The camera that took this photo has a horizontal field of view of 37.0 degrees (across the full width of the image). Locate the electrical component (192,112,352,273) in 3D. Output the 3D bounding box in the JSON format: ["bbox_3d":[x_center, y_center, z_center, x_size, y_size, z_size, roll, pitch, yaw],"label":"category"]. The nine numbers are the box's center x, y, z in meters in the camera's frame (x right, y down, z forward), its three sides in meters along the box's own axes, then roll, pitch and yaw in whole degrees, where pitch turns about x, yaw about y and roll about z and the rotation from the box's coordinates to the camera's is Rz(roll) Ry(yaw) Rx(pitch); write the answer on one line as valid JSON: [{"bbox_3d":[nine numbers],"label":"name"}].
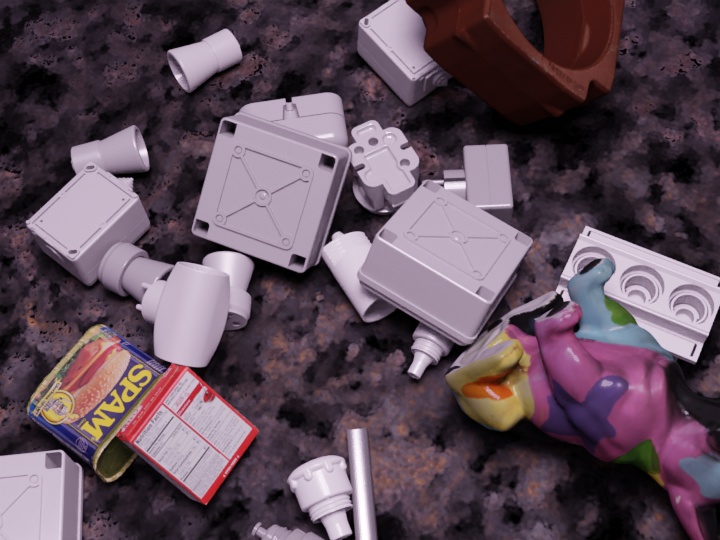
[{"bbox_3d":[-0.075,-0.067,0.920,0.109,0.056,0.108,20,105,8],"label":"electrical component"}]

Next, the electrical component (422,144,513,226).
[{"bbox_3d":[0.093,-0.070,0.949,0.077,0.047,0.065,-2,62,2],"label":"electrical component"}]

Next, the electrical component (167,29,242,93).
[{"bbox_3d":[-0.147,-0.204,1.038,0.065,0.044,0.044,-31,65,-17],"label":"electrical component"}]

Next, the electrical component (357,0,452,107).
[{"bbox_3d":[0.049,-0.203,1.017,0.062,0.061,0.096,-37,75,-15],"label":"electrical component"}]

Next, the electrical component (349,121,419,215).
[{"bbox_3d":[0.021,-0.085,0.955,0.058,0.057,0.078,-26,64,-10],"label":"electrical component"}]

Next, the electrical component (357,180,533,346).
[{"bbox_3d":[0.071,-0.008,0.884,0.109,0.056,0.108,31,41,9],"label":"electrical component"}]

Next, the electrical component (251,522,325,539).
[{"bbox_3d":[-0.047,0.216,0.813,0.078,0.040,0.040,27,67,17],"label":"electrical component"}]

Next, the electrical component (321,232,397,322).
[{"bbox_3d":[0.000,0.000,0.920,0.043,0.043,0.081,-29,65,-11],"label":"electrical component"}]

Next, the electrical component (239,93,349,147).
[{"bbox_3d":[-0.059,-0.118,0.979,0.095,0.053,0.059,-8,62,-1],"label":"electrical component"}]

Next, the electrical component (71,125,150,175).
[{"bbox_3d":[-0.232,-0.104,0.990,0.065,0.044,0.044,-15,63,1],"label":"electrical component"}]

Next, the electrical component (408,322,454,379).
[{"bbox_3d":[0.058,0.062,0.890,0.035,0.035,0.061,25,69,15],"label":"electrical component"}]

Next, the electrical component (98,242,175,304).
[{"bbox_3d":[-0.191,0.005,0.928,0.055,0.045,0.045,26,67,16],"label":"electrical component"}]

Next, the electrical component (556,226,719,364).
[{"bbox_3d":[0.226,0.025,0.883,0.121,0.063,0.078,23,66,14],"label":"electrical component"}]

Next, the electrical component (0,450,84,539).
[{"bbox_3d":[-0.273,0.201,0.825,0.109,0.056,0.108,-6,62,0],"label":"electrical component"}]

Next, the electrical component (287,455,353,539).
[{"bbox_3d":[-0.025,0.177,0.830,0.048,0.048,0.062,-21,70,-7],"label":"electrical component"}]

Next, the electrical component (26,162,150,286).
[{"bbox_3d":[-0.232,-0.043,0.946,0.062,0.061,0.096,35,69,19],"label":"electrical component"}]

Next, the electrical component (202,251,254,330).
[{"bbox_3d":[-0.114,0.018,0.917,0.045,0.045,0.055,0,63,3],"label":"electrical component"}]

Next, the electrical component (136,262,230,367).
[{"bbox_3d":[-0.151,0.031,0.877,0.079,0.043,0.077,17,95,29],"label":"electrical component"}]
